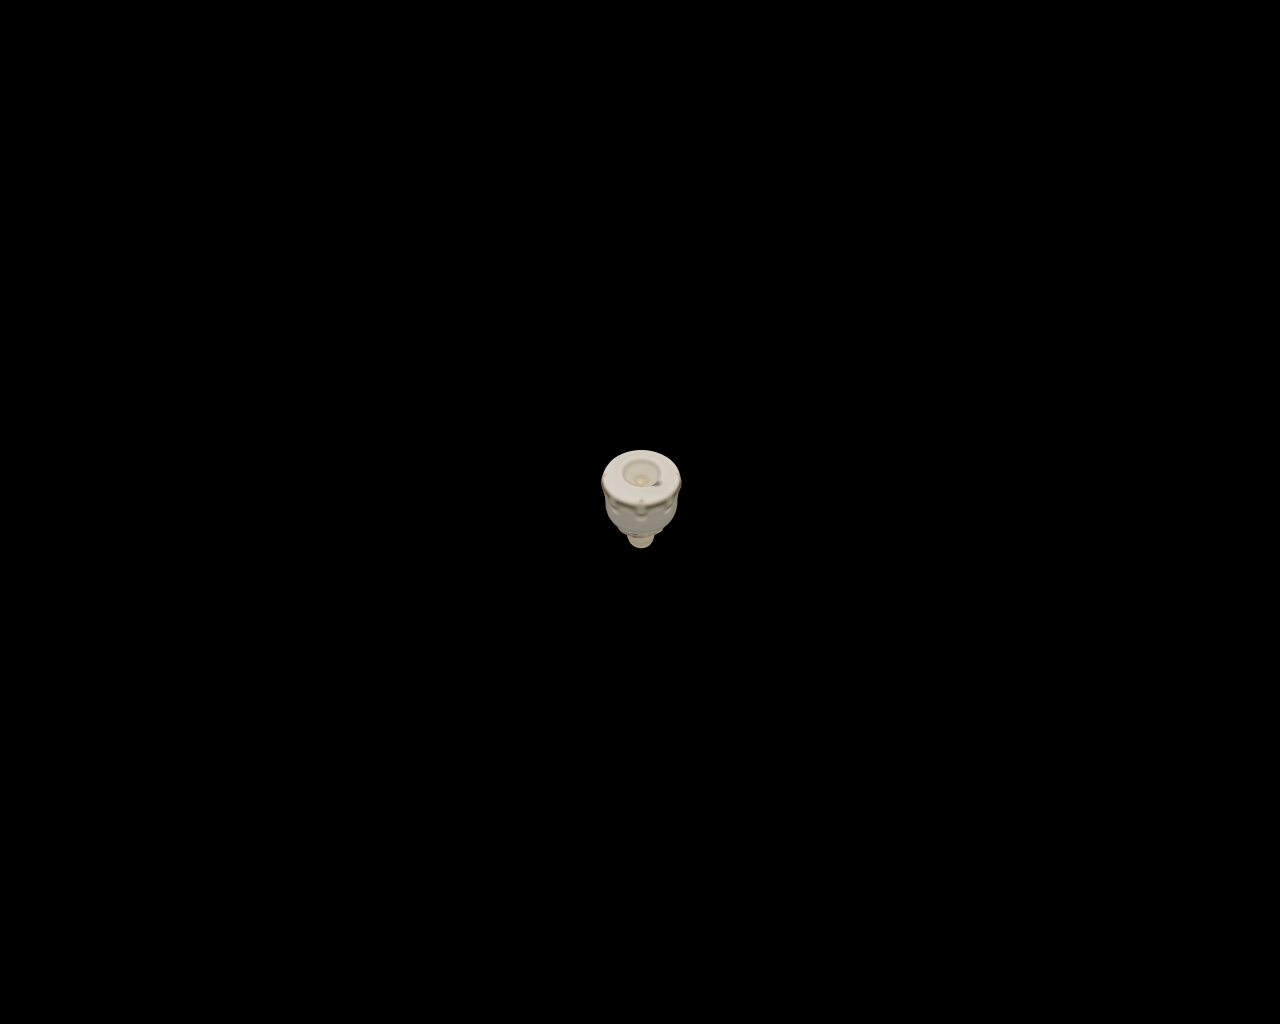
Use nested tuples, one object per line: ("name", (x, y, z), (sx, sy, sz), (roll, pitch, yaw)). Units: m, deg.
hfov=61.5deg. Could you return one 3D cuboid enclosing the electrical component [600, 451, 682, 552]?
("electrical component", (0.001, -0.003, 0.650), (0.048, 0.048, 0.062), (0, -44, 0))
